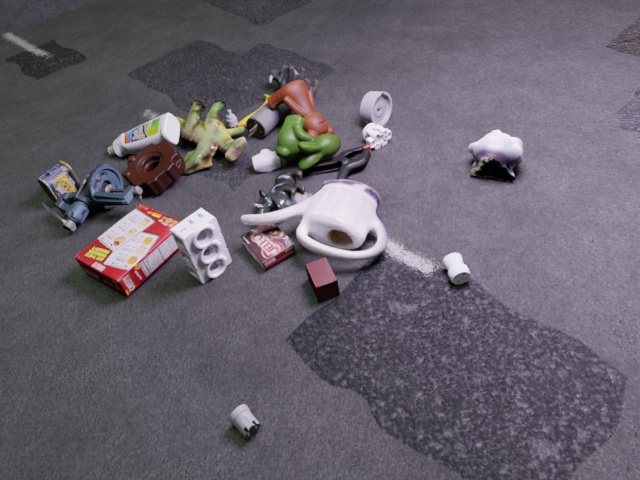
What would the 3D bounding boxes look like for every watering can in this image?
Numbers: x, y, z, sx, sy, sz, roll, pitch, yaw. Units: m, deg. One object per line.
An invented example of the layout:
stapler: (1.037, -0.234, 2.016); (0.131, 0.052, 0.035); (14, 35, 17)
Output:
watering can: (0.004, -0.062, 1.239); (0.348, 0.229, 0.101); (18, -41, 13)

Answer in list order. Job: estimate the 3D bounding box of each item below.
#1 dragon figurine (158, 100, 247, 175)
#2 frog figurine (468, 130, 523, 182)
dragon figurine: (-0.382, -0.303, 1.576); (0.410, 0.248, 0.119); (3, -37, 26)
frog figurine: (0.464, -0.244, 1.354); (0.137, 0.163, 0.120); (-2, -37, 35)
